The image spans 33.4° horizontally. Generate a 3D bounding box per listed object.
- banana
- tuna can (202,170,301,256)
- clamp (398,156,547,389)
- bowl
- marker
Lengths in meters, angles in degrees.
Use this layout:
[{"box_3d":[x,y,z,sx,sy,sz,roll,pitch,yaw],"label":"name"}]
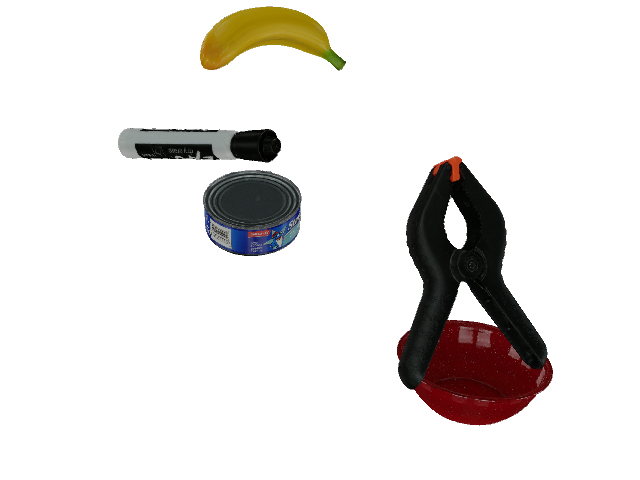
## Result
[{"box_3d":[-0.052,-0.199,1.044,0.197,0.070,0.037,-12,-33,-46],"label":"banana"},{"box_3d":[-0.060,-0.024,0.937,0.086,0.034,0.086,1,38,-1],"label":"tuna can"},{"box_3d":[0.096,0.027,0.789,0.120,0.171,0.039,-15,-4,-28],"label":"clamp"},{"box_3d":[0.157,0.145,1.114,0.162,0.055,0.162,4,24,-2],"label":"bowl"},{"box_3d":[-0.073,-0.057,0.634,0.121,0.020,0.020,5,3,37],"label":"marker"}]
